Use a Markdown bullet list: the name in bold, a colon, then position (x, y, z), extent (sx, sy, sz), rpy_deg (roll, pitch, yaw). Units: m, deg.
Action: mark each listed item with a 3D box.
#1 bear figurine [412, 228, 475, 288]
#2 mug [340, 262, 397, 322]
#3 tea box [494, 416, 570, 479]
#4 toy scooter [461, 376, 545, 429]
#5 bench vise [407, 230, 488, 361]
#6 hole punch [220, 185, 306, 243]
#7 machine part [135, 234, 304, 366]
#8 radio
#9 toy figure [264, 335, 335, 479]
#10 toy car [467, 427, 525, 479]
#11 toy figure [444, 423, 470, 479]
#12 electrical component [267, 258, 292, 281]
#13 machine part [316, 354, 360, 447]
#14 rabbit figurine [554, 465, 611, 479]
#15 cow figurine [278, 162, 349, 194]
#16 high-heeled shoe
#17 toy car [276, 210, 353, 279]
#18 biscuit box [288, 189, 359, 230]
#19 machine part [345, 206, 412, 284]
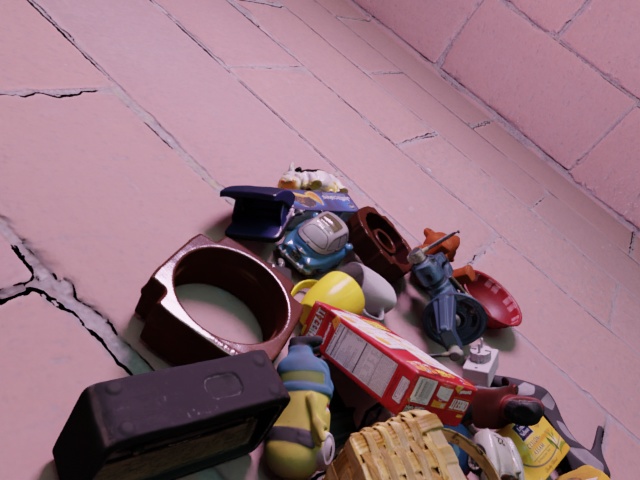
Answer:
- **bear figurine**: position (0.280, 0.031, 1.201), extent (0.120, 0.132, 0.196), rpy_deg (52, 38, -4)
- **mug**: position (0.092, 0.103, 0.977), extent (0.107, 0.081, 0.110), rpy_deg (24, 30, -35)
- **tea box**: position (0.330, 0.350, 0.886), extent (0.169, 0.068, 0.098), rpy_deg (-12, 55, -48)
- **toy scooter**: position (0.274, 0.263, 0.892), extent (0.135, 0.184, 0.075), rpy_deg (-9, 96, -67)
- **bench vise**: position (0.236, 0.126, 1.004), extent (0.223, 0.129, 0.241), rpy_deg (64, 20, -20)
- **hole punch**: position (-0.108, -0.064, 0.957), extent (0.142, 0.092, 0.116), rpy_deg (3, 31, 16)
- **machine part**: position (-0.139, 0.100, 0.763), extent (0.201, 0.087, 0.201), rpy_deg (36, 33, -2)
- **radio**: position (-0.150, 0.198, 0.582), extent (0.229, 0.131, 0.073), rpy_deg (-2, 46, -44)
- **toy figure**: position (-0.026, 0.216, 0.700), extent (0.082, 0.089, 0.180), rpy_deg (57, 24, -52)
- **toy car**: position (0.253, 0.357, 0.727), extent (0.073, 0.056, 0.202), rpy_deg (28, 37, -24)
- **toy figure**: position (0.193, 0.339, 0.785), extent (0.057, 0.064, 0.154), rpy_deg (65, 27, -28)
- **electrical component**: position (-0.080, 0.062, 0.922), extent (0.063, 0.021, 0.094), rpy_deg (20, 36, -22)
- **machine part**: position (0.003, 0.230, 0.770), extent (0.084, 0.039, 0.139), rpy_deg (-3, 50, -38)
- **rabbit figurine**: position (0.430, 0.453, 0.833), extent (0.162, 0.122, 0.173), rpy_deg (2, 58, -54)
- **cow figurine**: position (-0.027, -0.126, 1.170), extent (0.167, 0.068, 0.098), rpy_deg (11, 34, -39)
- **high-heeled shoe**: position (0.402, 0.356, 0.974), extent (0.249, 0.086, 0.145), rpy_deg (24, 62, 16)
- **toy car**: position (-0.002, -0.003, 1.005), extent (0.109, 0.103, 0.161), rpy_deg (44, 31, 14)
- **biscuit box**: position (-0.011, -0.061, 1.108), extent (0.202, 0.059, 0.063), rpy_deg (-1, 47, -43)
- **machine part**: position (0.122, 0.010, 1.106), extent (0.179, 0.056, 0.179), rpy_deg (39, 27, -24)
